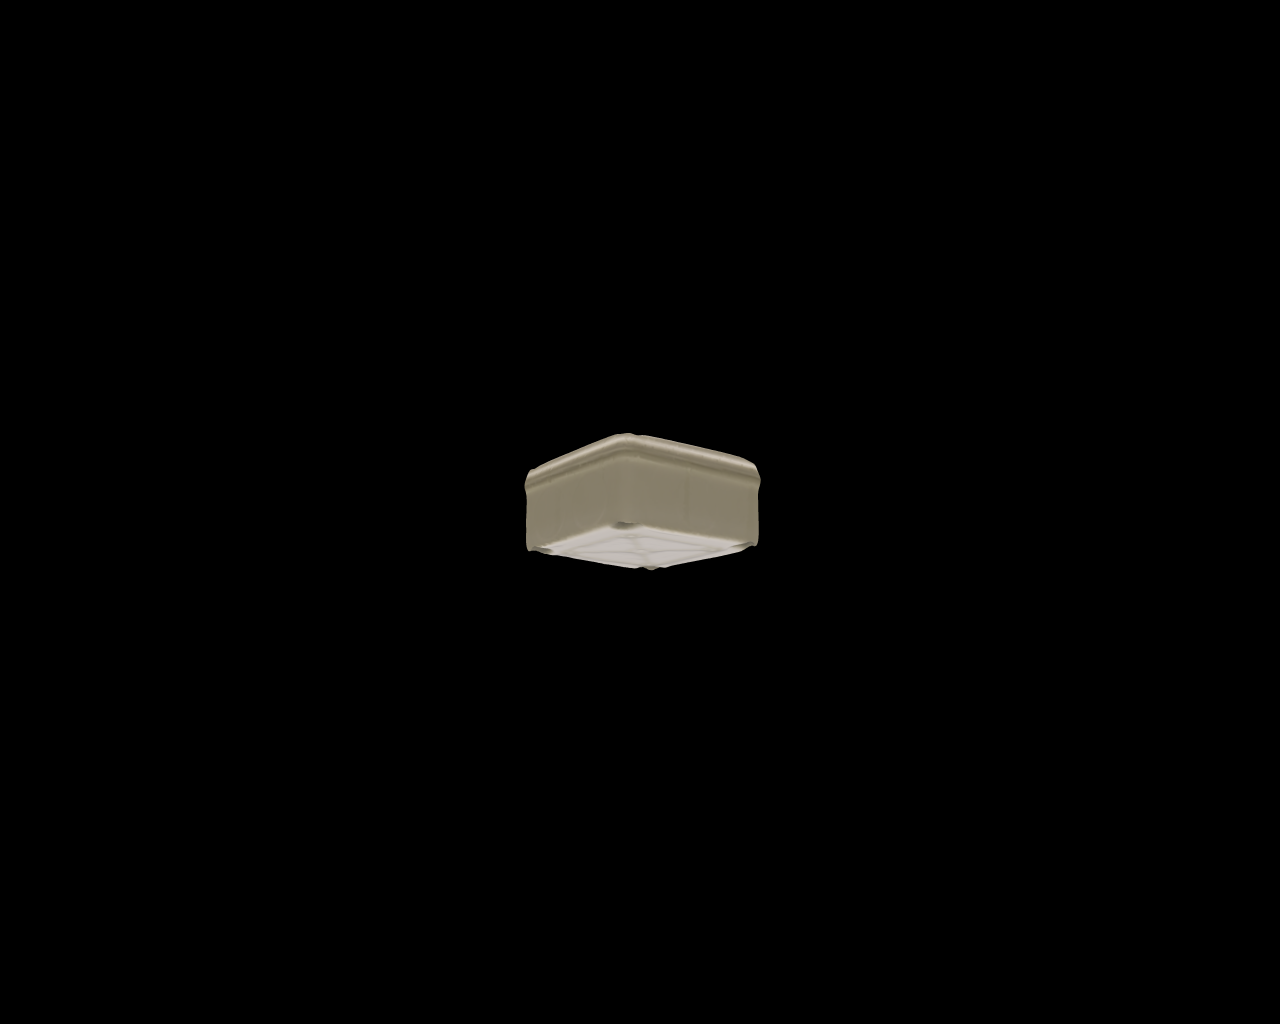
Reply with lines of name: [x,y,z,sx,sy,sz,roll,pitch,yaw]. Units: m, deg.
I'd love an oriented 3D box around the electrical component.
electrical component: [0.001,-0.003,0.650,0.109,0.056,0.108,11,-17,-37]
